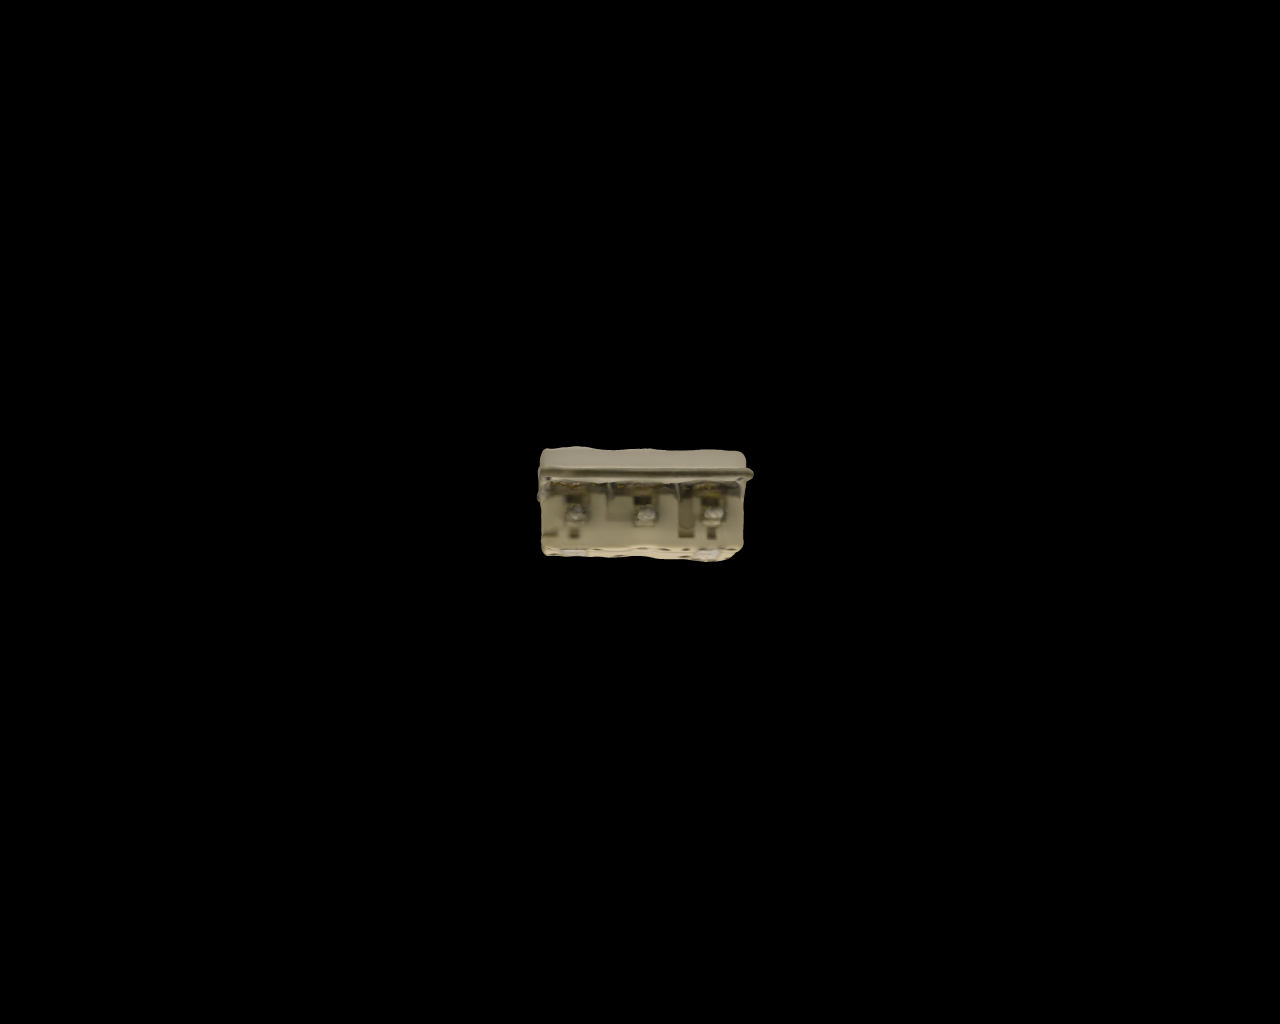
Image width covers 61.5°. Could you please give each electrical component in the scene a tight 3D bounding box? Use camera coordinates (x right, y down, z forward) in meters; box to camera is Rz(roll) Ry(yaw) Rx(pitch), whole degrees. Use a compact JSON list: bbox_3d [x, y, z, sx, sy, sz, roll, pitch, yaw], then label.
[{"bbox_3d":[0.001,-0.003,0.650,0.121,0.063,0.078,1,-11,-7],"label":"electrical component"}]
